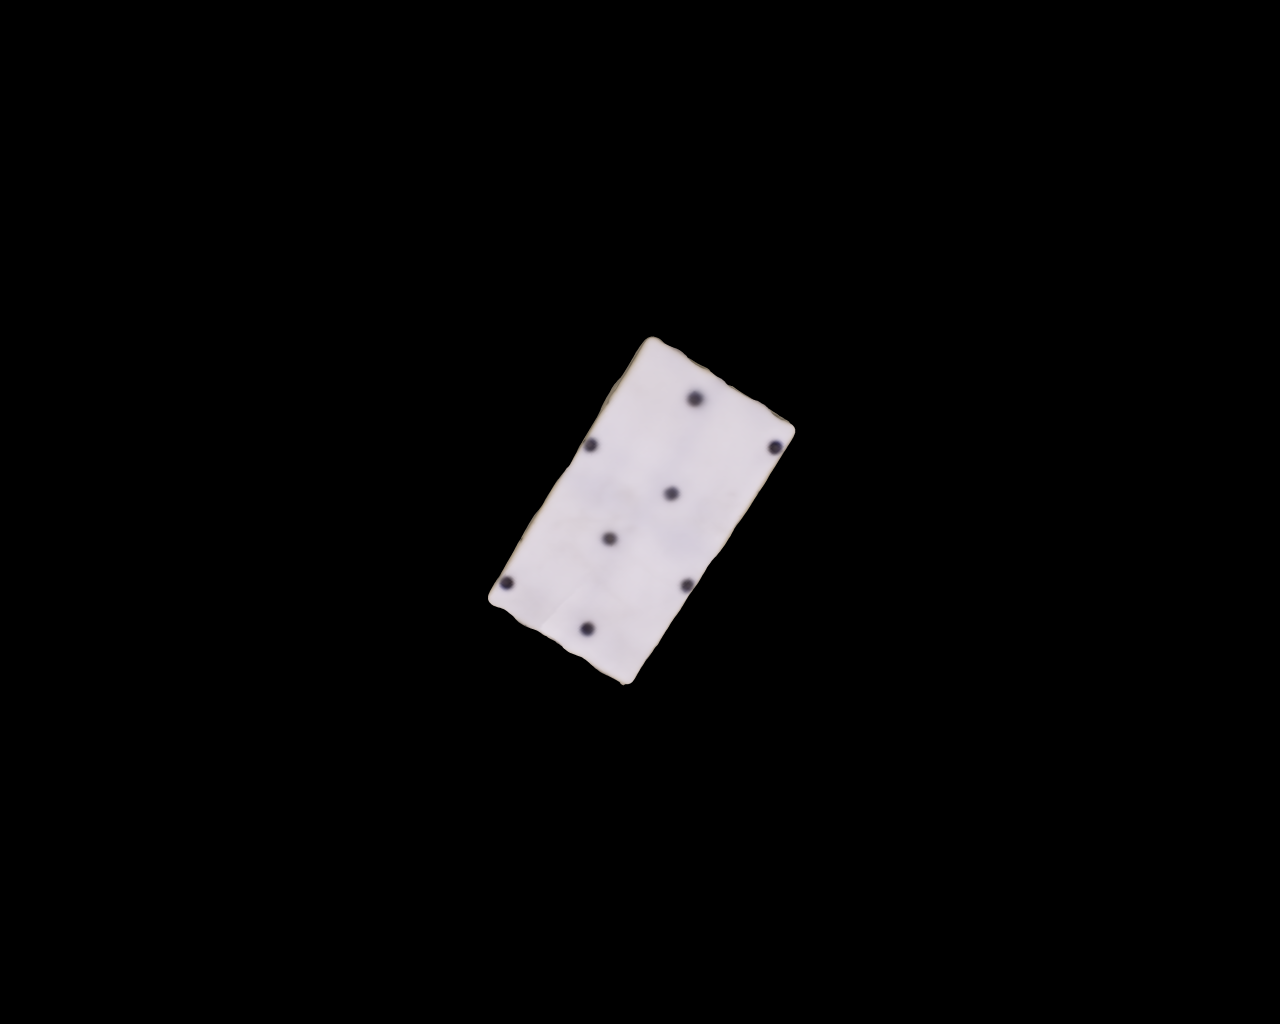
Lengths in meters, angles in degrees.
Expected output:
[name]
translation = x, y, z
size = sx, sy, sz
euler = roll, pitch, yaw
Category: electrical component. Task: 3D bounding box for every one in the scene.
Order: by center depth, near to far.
[electrical component]
translation = 0.001, -0.003, 0.650
size = 0.105, 0.186, 0.060
euler = 31, 8, -5
